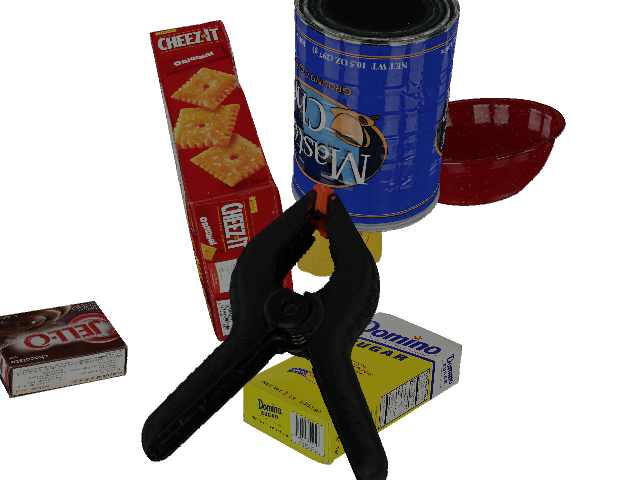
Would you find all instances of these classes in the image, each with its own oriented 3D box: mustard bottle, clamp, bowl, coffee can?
[{"bbox_3d":[0.020,-0.064,1.092,0.096,0.192,0.058,-12,19,-36],"label":"mustard bottle"},{"bbox_3d":[-0.005,0.050,0.543,0.120,0.171,0.039,18,-27,10],"label":"clamp"},{"bbox_3d":[0.130,-0.073,0.921,0.162,0.055,0.162,-8,24,3],"label":"bowl"},{"bbox_3d":[0.033,-0.091,0.697,0.103,0.140,0.103,1,38,-1],"label":"coffee can"}]

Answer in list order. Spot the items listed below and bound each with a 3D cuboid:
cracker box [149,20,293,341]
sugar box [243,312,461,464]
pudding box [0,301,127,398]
[{"bbox_3d":[-0.080,-0.052,0.878,0.072,0.214,0.164,-12,-43,-6],"label":"cracker box"},{"bbox_3d":[0.030,0.116,0.884,0.093,0.048,0.175,21,32,36],"label":"sugar box"},{"bbox_3d":[-0.248,0.100,0.995,0.113,0.039,0.090,-11,30,-29],"label":"pudding box"}]
